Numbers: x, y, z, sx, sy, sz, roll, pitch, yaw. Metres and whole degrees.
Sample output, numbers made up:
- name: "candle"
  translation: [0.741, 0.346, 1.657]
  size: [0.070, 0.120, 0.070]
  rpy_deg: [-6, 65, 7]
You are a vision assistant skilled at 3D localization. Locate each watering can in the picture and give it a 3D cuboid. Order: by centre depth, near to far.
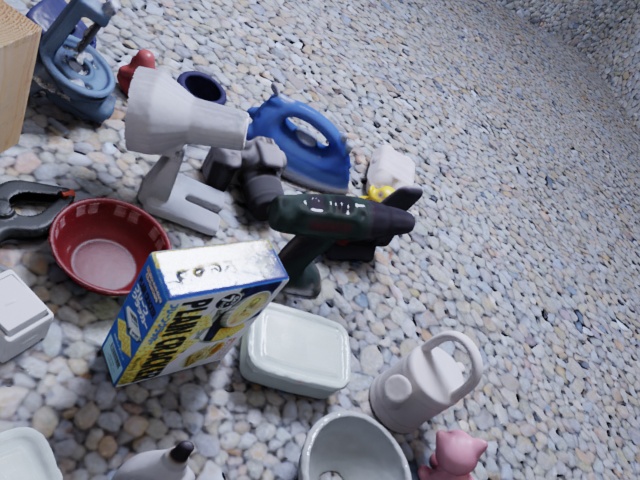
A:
- name: "watering can"
  translation: [0.162, 0.211, 0.854]
  size: [0.101, 0.193, 0.173]
  rpy_deg: [47, 41, 8]

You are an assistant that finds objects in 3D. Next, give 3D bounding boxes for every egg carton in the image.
- name: "egg carton"
  translation: [0.154, -0.143, 1.260]
  size: [0.107, 0.069, 0.150]
  rpy_deg: [28, 42, -14]

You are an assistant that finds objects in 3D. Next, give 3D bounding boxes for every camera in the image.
- name: "camera"
  translation: [-0.115, -0.110, 1.002]
  size: [0.144, 0.100, 0.136]
  rpy_deg: [5, 52, -34]

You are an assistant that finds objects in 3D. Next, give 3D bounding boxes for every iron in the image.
- name: "iron"
  translation: [-0.022, -0.196, 1.118]
  size: [0.259, 0.141, 0.118]
  rpy_deg: [27, 42, -15]

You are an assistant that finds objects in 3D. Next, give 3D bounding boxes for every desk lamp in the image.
- name: "desk lamp"
  translation: [-0.208, -0.136, 0.868]
  size: [0.204, 0.213, 0.118]
  rpy_deg: [21, 44, -21]

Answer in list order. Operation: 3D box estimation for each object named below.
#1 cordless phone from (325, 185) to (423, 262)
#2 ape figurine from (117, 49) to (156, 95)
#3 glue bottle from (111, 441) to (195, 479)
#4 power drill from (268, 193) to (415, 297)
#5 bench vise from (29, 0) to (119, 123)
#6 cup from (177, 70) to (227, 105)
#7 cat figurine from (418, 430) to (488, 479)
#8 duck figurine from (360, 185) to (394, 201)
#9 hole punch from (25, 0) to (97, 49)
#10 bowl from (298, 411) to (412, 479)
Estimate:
- name: "cordless phone"
  translation: [0.088, -0.046, 1.035]
  size: [0.148, 0.184, 0.094]
  rpy_deg: [-1, 55, -38]
- name: "ape figurine"
  translation: [-0.319, -0.301, 1.025]
  size: [0.078, 0.092, 0.076]
  rpy_deg: [9, 49, -31]
- name: "glue bottle"
  translation: [-0.164, 0.244, 0.592]
  size: [0.078, 0.173, 0.037]
  rpy_deg: [39, 40, -1]
- name: "power drill"
  translation: [0.008, 0.003, 0.912]
  size: [0.230, 0.208, 0.075]
  rpy_deg: [11, 48, -30]
- name: "bench vise"
  translation: [-0.394, -0.280, 0.851]
  size: [0.208, 0.219, 0.121]
  rpy_deg: [1, 54, -37]
- name: "cup"
  translation: [-0.224, -0.232, 1.033]
  size: [0.092, 0.094, 0.117]
  rpy_deg: [5, 52, -34]
- name: "cat figurine"
  translation: [0.207, 0.334, 0.836]
  size: [0.067, 0.117, 0.127]
  rpy_deg: [-20, 68, -46]
- name: "duck figurine"
  translation: [0.127, -0.069, 1.162]
  size: [0.105, 0.086, 0.077]
  rpy_deg: [35, 41, -6]
- name: "hole punch"
  translation: [-0.439, -0.348, 0.976]
  size: [0.101, 0.091, 0.108]
  rpy_deg: [29, 42, -13]
- name: "bowl"
  translation: [0.035, 0.317, 0.753]
  size: [0.168, 0.074, 0.167]
  rpy_deg: [21, 44, -21]
